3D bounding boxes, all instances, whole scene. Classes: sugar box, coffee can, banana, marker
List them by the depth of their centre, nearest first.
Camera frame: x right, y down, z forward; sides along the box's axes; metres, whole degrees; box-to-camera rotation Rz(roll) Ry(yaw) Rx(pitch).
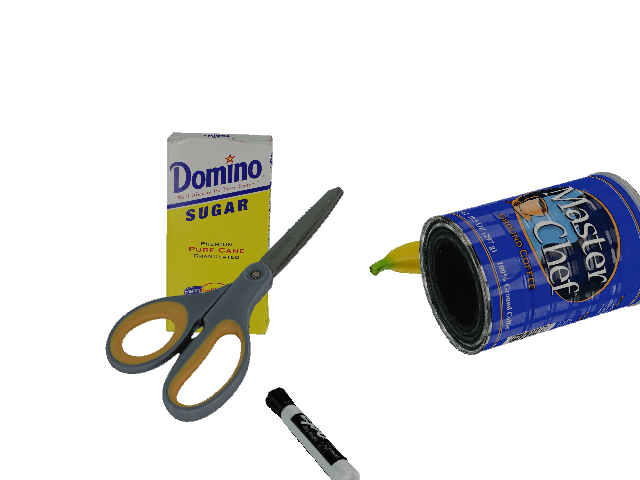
[{"bbox_3d":[0.157,0.015,0.775,0.140,0.103,0.103,-15,4,-17],"label":"coffee can"},{"bbox_3d":[-0.009,0.152,0.830,0.020,0.020,0.121,0,26,-34],"label":"marker"},{"bbox_3d":[-0.091,-0.006,0.955,0.093,0.176,0.048,1,13,-1],"label":"sugar box"},{"bbox_3d":[0.153,0.031,1.098,0.198,0.037,0.069,7,43,12],"label":"banana"}]

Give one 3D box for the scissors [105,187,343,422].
[{"bbox_3d":[-0.061,0.026,0.665,0.096,0.016,0.201,12,48,14],"label":"scissors"}]
